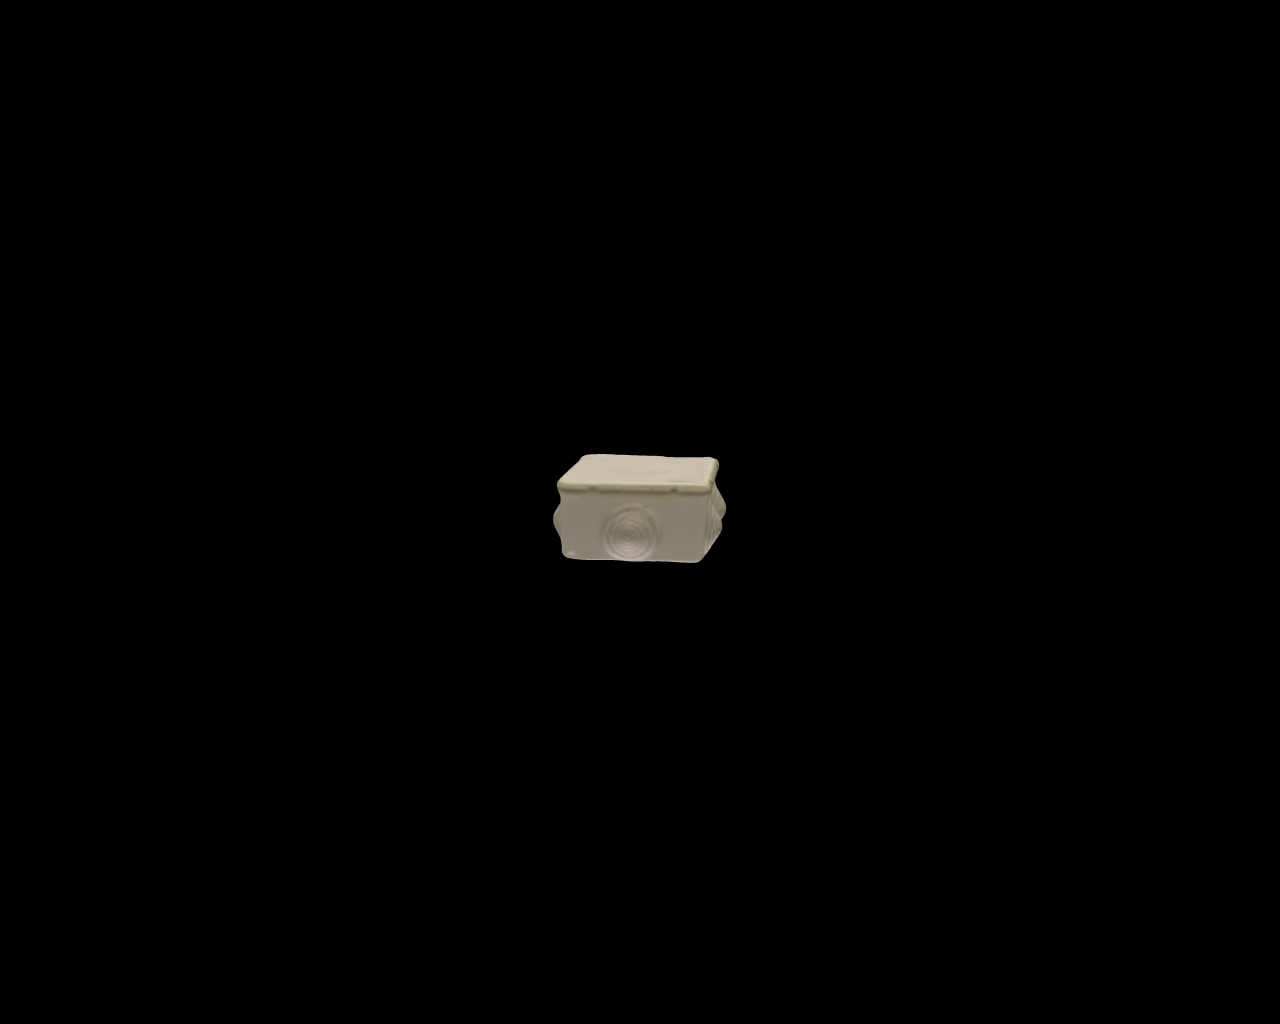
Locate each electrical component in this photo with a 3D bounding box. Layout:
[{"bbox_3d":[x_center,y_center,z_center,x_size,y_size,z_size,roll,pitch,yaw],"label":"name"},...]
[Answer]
[{"bbox_3d":[0.001,-0.003,0.650,0.100,0.048,0.100,2,14,7],"label":"electrical component"}]
